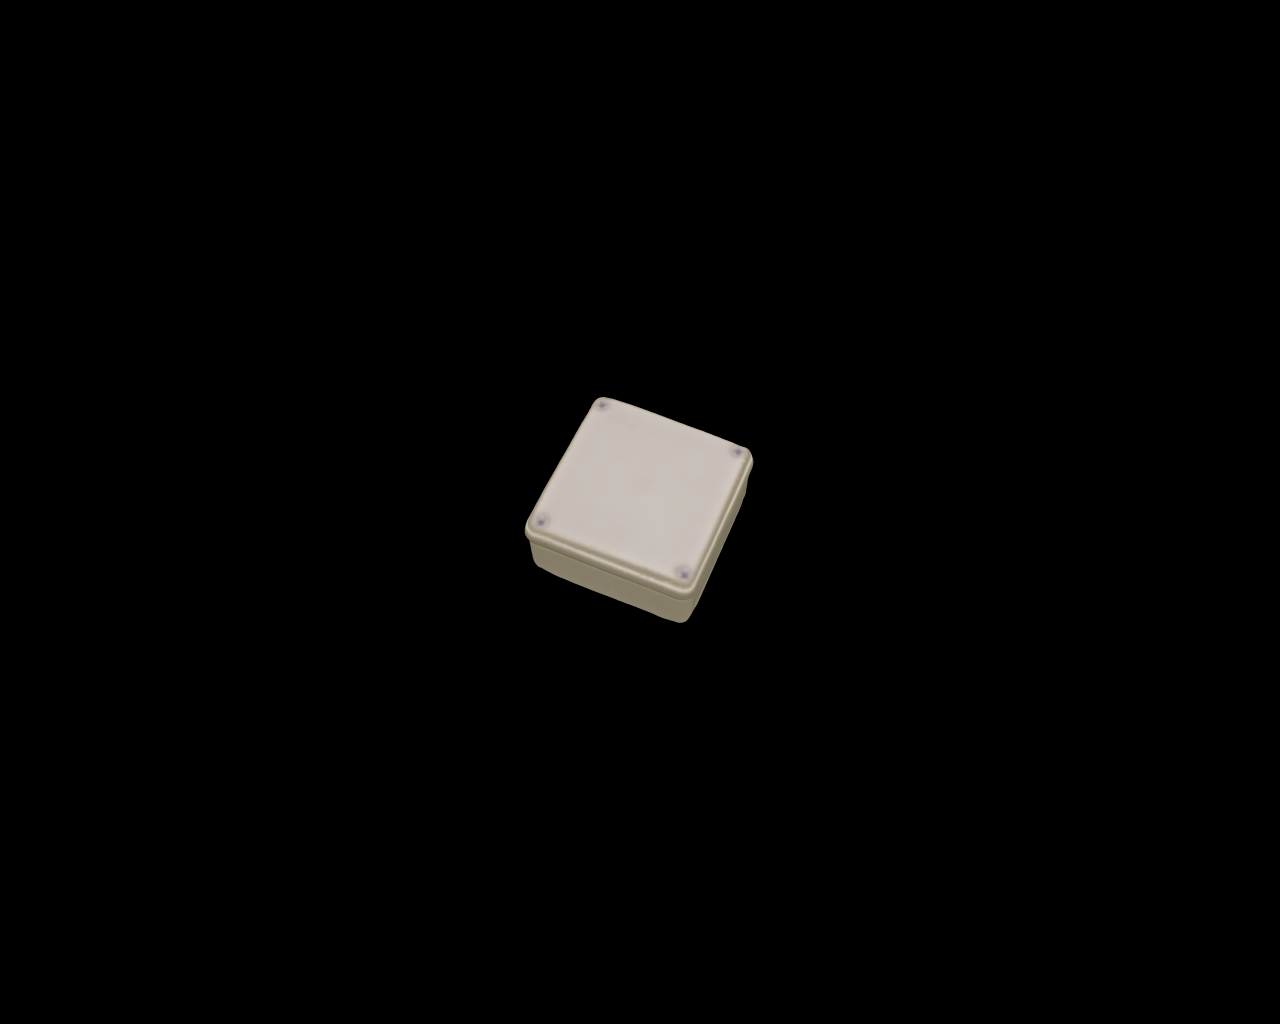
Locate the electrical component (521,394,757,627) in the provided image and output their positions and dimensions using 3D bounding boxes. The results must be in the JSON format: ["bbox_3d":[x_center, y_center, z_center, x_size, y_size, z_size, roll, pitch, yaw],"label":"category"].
[{"bbox_3d":[0.001,-0.003,0.650,0.109,0.109,0.056,21,-28,12],"label":"electrical component"}]
